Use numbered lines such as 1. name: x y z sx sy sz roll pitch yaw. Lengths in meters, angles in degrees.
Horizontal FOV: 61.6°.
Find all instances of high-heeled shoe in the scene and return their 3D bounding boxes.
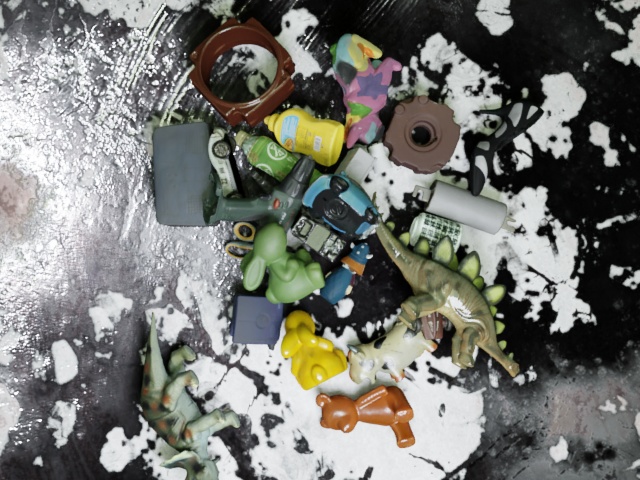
1. high-heeled shoe: 0.415 -0.202 1.196 0.145 0.086 0.248 8 75 11

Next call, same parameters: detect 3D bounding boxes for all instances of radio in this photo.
1. radio: -0.298 -0.141 1.198 0.131 0.073 0.229 -3 87 0

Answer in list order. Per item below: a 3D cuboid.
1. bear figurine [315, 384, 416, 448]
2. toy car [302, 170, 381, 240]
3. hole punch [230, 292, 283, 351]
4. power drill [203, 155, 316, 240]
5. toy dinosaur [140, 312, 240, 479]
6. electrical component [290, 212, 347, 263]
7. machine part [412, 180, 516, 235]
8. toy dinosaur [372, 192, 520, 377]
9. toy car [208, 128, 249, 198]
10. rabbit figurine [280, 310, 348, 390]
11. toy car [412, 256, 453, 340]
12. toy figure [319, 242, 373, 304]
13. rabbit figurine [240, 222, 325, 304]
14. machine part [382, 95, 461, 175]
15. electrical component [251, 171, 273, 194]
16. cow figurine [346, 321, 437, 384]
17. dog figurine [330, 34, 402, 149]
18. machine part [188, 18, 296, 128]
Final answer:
1. bear figurine: 0.095 0.383 1.169 0.196 0.132 0.120 -9 117 -7
2. toy car: 0.054 -0.081 1.109 0.161 0.103 0.109 34 130 -7
3. hole punch: -0.140 0.174 1.188 0.116 0.092 0.142 5 85 -5
4. power drill: -0.133 -0.090 1.126 0.207 0.086 0.231 4 121 -32
5. toy dinosaur: -0.316 0.371 1.171 0.192 0.131 0.405 -35 84 -2
6. electrical component: -0.002 -0.004 1.168 0.115 0.134 0.058 37 89 1
7. machine part: 0.325 -0.074 1.205 0.243 0.079 0.079 20 89 0
8. toy dinosaur: 0.247 0.101 1.107 0.471 0.105 0.198 43 72 0
9. toy car: -0.201 -0.145 1.177 0.056 0.073 0.201 -10 109 7
10. rabbit figurine: -0.033 0.233 1.170 0.122 0.162 0.173 -26 72 11
11. toy car: 0.235 0.117 1.182 0.089 0.053 0.202 0 64 -12
12. toy figure: 0.059 0.071 1.208 0.064 0.058 0.154 39 84 -6
13. rabbit figurine: -0.094 0.042 1.139 0.159 0.121 0.170 -27 118 0
14. machine part: 0.230 -0.237 1.217 0.179 0.056 0.179 0 90 -2
15. electrical component: -0.117 -0.116 1.204 0.021 0.094 0.063 -45 53 0
16. cow figurine: 0.145 0.248 1.192 0.195 0.085 0.127 -39 88 -5
17. dog figurine: 0.077 -0.313 1.183 0.191 0.109 0.219 23 93 -26
18. machine part: -0.171 -0.369 1.186 0.201 0.087 0.201 -42 83 0
